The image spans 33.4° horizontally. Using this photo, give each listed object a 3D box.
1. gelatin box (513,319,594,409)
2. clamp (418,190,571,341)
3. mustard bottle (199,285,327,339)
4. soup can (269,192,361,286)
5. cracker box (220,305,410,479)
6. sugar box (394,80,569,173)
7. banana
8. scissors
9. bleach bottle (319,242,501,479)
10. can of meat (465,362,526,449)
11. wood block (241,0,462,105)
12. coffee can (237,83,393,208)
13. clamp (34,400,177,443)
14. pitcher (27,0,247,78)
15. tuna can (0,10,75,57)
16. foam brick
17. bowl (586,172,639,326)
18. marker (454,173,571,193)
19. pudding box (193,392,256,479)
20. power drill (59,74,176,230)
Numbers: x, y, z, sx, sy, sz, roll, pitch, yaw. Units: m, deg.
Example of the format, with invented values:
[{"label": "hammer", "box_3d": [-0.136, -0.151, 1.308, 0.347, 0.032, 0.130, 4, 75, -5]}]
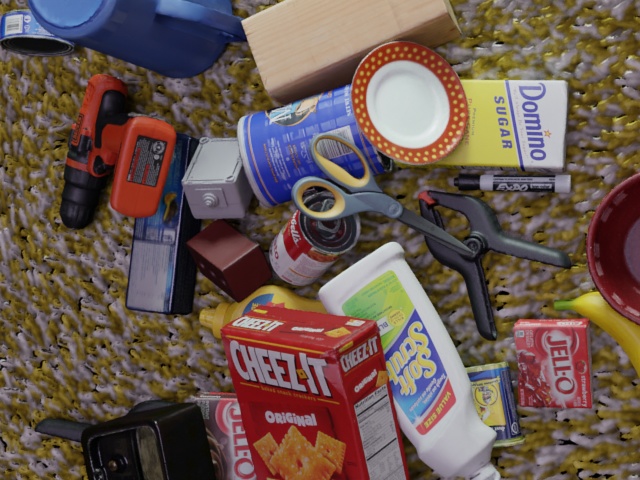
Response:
[{"label": "gelatin box", "box_3d": [0.237, 0.124, 1.078, 0.073, 0.030, 0.089, -2, 102, 20]}, {"label": "clamp", "box_3d": [0.174, 0.005, 1.112, 0.120, 0.039, 0.171, -36, 78, 10]}, {"label": "mustard bottle", "box_3d": [-0.040, 0.099, 1.159, 0.192, 0.058, 0.096, 9, 88, 17]}, {"label": "soup can", "box_3d": [-0.007, 0.001, 1.124, 0.068, 0.102, 0.068, 9, 65, -19]}, {"label": "cracker box", "box_3d": [-0.004, 0.182, 1.068, 0.164, 0.071, 0.214, 4, 113, 43]}, {"label": "sugar box", "box_3d": [0.169, -0.120, 1.117, 0.176, 0.048, 0.093, 2, 87, 17]}, {"label": "banana", "box_3d": [0.319, 0.123, 1.068, 0.070, 0.037, 0.198, -46, 71, 39]}, {"label": "scissors", "box_3d": [0.054, -0.022, 1.076, 0.201, 0.016, 0.096, 45, 85, -9]}, {"label": "bleach bottle", "box_3d": [0.104, 0.132, 1.060, 0.102, 0.068, 0.251, -34, 77, 4]}, {"label": "can of meat", "box_3d": [0.153, 0.174, 1.100, 0.102, 0.057, 0.084, -11, 82, 15]}, {"label": "wood block", "box_3d": [0.034, -0.226, 1.139, 0.206, 0.090, 0.091, -22, 80, 14]}, {"label": "coffee can", "box_3d": [-0.004, -0.102, 1.136, 0.140, 0.102, 0.103, -16, 83, 14]}, {"label": "clamp", "box_3d": [-0.210, 0.252, 1.209, 0.210, 0.036, 0.164, -21, 82, 11]}, {"label": "pitcher", "box_3d": [-0.189, -0.248, 1.124, 0.149, 0.242, 0.145, -32, 82, 18]}, {"label": "tuna can", "box_3d": [-0.330, -0.241, 1.246, 0.086, 0.086, 0.034, 0, 85, 16]}, {"label": "foam brick", "box_3d": [-0.098, 0.022, 1.160, 0.051, 0.053, 0.078, -38, 43, -18]}, {"label": "bowl", "box_3d": [0.346, 0.010, 1.053, 0.162, 0.055, 0.162, -1, 87, 16]}, {"label": "marker", "box_3d": [0.201, -0.060, 1.118, 0.121, 0.020, 0.020, 2, 87, 16]}, {"label": "pudding box", "box_3d": [-0.093, 0.223, 1.161, 0.090, 0.039, 0.113, 1, 95, -1]}, {"label": "power drill", "box_3d": [-0.231, -0.083, 1.177, 0.188, 0.057, 0.184, 27, 105, 54]}]
